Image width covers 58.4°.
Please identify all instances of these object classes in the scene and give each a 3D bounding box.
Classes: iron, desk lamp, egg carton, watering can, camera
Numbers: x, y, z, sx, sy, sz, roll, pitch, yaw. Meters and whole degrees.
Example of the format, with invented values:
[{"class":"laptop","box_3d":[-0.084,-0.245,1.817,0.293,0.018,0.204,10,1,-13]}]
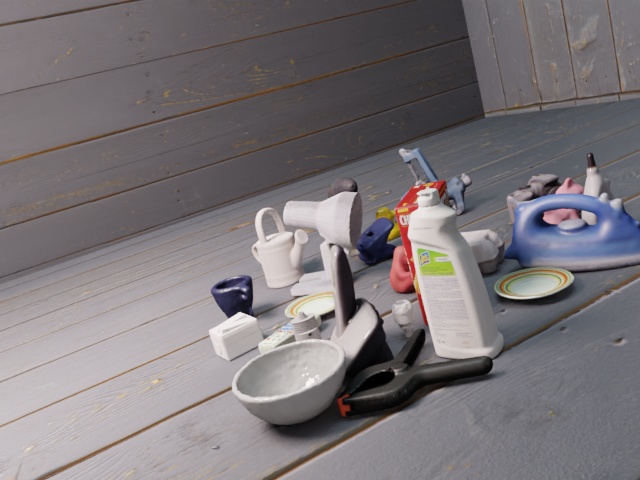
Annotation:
[{"class":"iron","box_3d":[0.467,-0.026,1.041,0.257,0.141,0.119,-5,17,37]},{"class":"desk lamp","box_3d":[0.012,0.005,1.281,0.202,0.214,0.118,-10,15,22]},{"class":"egg carton","box_3d":[0.298,0.028,1.173,0.149,0.069,0.107,-7,16,33]},{"class":"watering can","box_3d":[-0.101,0.012,1.420,0.172,0.194,0.101,-12,14,16]},{"class":"camera","box_3d":[0.532,-0.096,1.337,0.143,0.101,0.136,-20,14,-16]}]

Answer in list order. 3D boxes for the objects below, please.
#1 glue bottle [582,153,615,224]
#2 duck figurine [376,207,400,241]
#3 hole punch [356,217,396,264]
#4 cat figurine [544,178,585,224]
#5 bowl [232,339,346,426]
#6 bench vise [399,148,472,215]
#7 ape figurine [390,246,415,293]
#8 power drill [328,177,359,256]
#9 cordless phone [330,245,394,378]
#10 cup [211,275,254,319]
[{"class":"glue bottle","box_3d":[0.548,-0.089,1.133,0.078,0.173,0.037,-22,15,-23]},{"class":"duck figurine","box_3d":[0.175,-0.046,1.569,0.105,0.086,0.077,-25,17,-34]},{"class":"hole punch","box_3d":[0.137,0.000,1.417,0.101,0.091,0.108,-18,14,-11]},{"class":"cat figurine","box_3d":[0.519,-0.072,1.218,0.128,0.118,0.067,-21,15,-19]},{"class":"bowl","box_3d":[-0.035,0.210,0.810,0.167,0.075,0.167,-15,14,4]},{"class":"bench vise","box_3d":[0.309,-0.166,1.613,0.207,0.220,0.121,-19,14,-13]},{"class":"ape figurine","box_3d":[0.173,0.056,1.152,0.076,0.092,0.078,-9,15,25]},{"class":"power drill","box_3d":[0.079,-0.069,1.509,0.075,0.208,0.229,-18,14,-8]},{"class":"cordless phone","box_3d":[0.045,0.107,0.896,0.094,0.185,0.147,-18,14,-7]},{"class":"cup","box_3d":[-0.171,0.134,1.226,0.092,0.095,0.117,-25,17,-34]}]
